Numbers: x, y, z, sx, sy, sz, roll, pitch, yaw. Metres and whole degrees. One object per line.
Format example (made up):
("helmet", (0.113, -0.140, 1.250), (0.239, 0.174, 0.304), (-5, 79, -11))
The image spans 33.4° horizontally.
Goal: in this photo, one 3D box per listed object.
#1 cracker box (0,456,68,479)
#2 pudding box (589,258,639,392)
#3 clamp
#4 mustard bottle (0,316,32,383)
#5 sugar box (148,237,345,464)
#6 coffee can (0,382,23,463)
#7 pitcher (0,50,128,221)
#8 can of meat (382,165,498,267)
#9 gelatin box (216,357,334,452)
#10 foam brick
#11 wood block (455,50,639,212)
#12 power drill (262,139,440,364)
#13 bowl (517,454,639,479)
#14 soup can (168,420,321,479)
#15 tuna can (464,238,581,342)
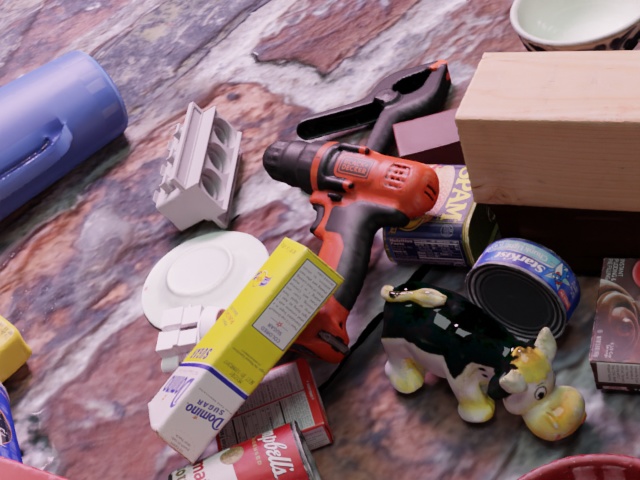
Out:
("cracker box", (-0.179, 0.245, 0.702), (0.214, 0.072, 0.164), (16, 65, 13))
("pudding box", (0.256, 0.063, 0.806), (0.090, 0.039, 0.113), (0, 45, 23))
("clamp", (0.061, -0.135, 1.101), (0.120, 0.039, 0.171), (27, 54, 35))
("mustard bottle", (-0.358, 0.143, 0.963), (0.096, 0.058, 0.191), (20, 56, 38))
("sugar box", (-0.061, 0.080, 0.818), (0.176, 0.048, 0.093), (-48, 12, -5))
("coffee can", (-0.291, 0.185, 0.857), (0.102, 0.103, 0.140), (-27, 41, -6))
("pitcher", (-0.330, -0.103, 1.165), (0.242, 0.145, 0.149), (-37, 75, -21))
("can of meat", (0.110, -0.023, 0.947), (0.084, 0.057, 0.102), (3, 46, 28))
("gelatin box", (-0.041, 0.143, 0.852), (0.089, 0.030, 0.073), (-22, 42, 1))
("foam brick", (0.114, -0.086, 1.015), (0.078, 0.051, 0.053), (-14, 43, 9))
("wood block", (0.220, -0.084, 0.810), (0.206, 0.091, 0.090), (4, 46, 27))
("power drill", (-0.006, 0.001, 0.922), (0.185, 0.057, 0.187), (14, 75, 39))
("bowl", (0.177, 0.215, 0.664), (0.162, 0.055, 0.162), (-12, 42, 11))
("soup can", (-0.052, 0.183, 0.786), (0.102, 0.068, 0.068), (-23, 41, 0))
("tuna can", (0.159, 0.040, 0.836), (0.086, 0.086, 0.033), (14, 49, 33))
